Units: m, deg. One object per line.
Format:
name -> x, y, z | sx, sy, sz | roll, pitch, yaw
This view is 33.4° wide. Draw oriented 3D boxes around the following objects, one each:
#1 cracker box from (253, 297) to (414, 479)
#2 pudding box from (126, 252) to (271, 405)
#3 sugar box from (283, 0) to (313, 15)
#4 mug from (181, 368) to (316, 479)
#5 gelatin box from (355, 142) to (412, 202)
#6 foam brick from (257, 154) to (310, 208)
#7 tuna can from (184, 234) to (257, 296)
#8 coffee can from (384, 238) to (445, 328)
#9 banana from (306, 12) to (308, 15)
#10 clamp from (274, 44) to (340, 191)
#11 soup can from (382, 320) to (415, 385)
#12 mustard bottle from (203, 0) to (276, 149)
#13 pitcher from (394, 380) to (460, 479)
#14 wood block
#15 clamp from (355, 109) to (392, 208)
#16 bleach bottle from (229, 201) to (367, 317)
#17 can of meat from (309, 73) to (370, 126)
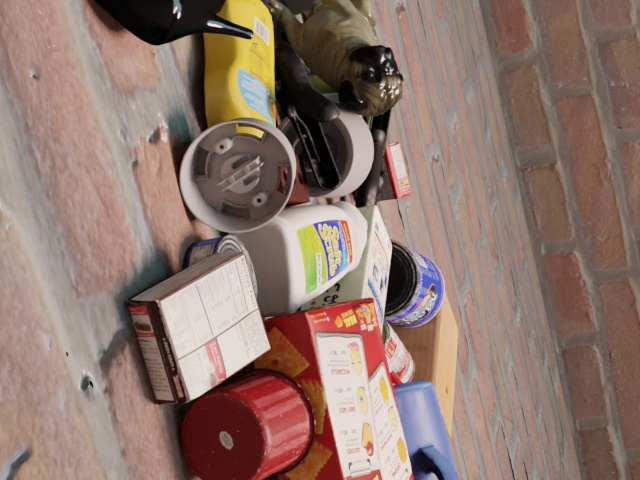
cracker box -> 0.014, 0.167, 0.983 | 0.164, 0.072, 0.214 | -5, 83, -66
pudding box -> -0.095, 0.069, 0.857 | 0.113, 0.039, 0.090 | -31, 110, -51
sugar box -> 0.002, -0.369, 1.344 | 0.048, 0.093, 0.176 | 56, 30, -49
mug -> -0.066, 0.168, 0.882 | 0.117, 0.093, 0.081 | -66, 160, 12
gelatin box -> 0.078, -0.089, 1.433 | 0.030, 0.089, 0.073 | -18, 97, -35
foam brick -> -0.050, -0.060, 1.088 | 0.078, 0.051, 0.053 | -3, 83, -71
tuna can -> -0.088, 0.040, 0.949 | 0.086, 0.034, 0.086 | -10, 90, -72
coffee can -> 0.096, 0.057, 1.377 | 0.140, 0.103, 0.103 | 24, 58, -68
banana -> 0.025, -0.238, 1.438 | 0.197, 0.037, 0.069 | 48, 20, -60
clamp -> -0.018, -0.146, 1.092 | 0.171, 0.039, 0.120 | 62, -21, 24
soup can -> 0.070, 0.140, 1.311 | 0.102, 0.069, 0.068 | 54, 31, -52
mustard bottle -> -0.077, -0.145, 1.039 | 0.096, 0.058, 0.191 | 39, 43, -60
pitcher -> 0.109, 0.289, 1.237 | 0.144, 0.149, 0.243 | 11, 66, -70
wood block -> 0.130, 0.168, 1.443 | 0.206, 0.090, 0.091 | -77, 152, -51
clamp -> 0.062, -0.076, 1.333 | 0.164, 0.036, 0.210 | -69, 168, -68
bleach bottle -> -0.007, 0.001, 1.112 | 0.250, 0.068, 0.102 | -30, 115, -64
can of meat -> 0.020, -0.171, 1.348 | 0.083, 0.057, 0.102 | -48, 126, -65
